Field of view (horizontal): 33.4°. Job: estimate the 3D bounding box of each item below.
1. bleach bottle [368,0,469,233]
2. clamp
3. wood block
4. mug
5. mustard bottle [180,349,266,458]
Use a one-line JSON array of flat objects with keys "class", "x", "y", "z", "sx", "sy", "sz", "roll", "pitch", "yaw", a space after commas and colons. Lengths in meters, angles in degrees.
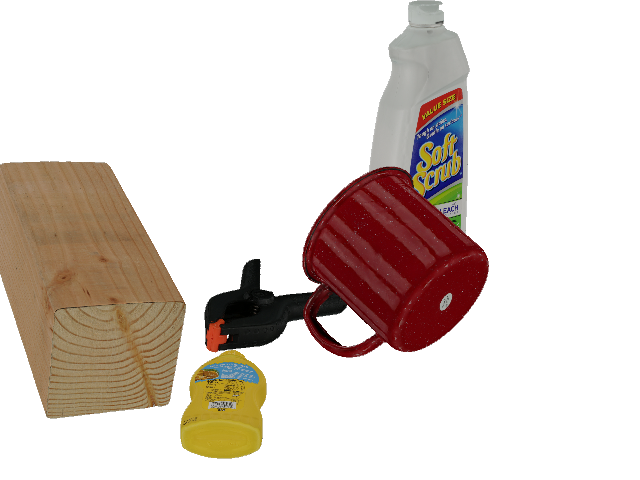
[{"class": "bleach bottle", "x": 0.086, "y": -0.088, "z": 0.966, "sx": 0.102, "sy": 0.251, "sz": 0.068, "roll": -13, "pitch": 23, "yaw": -29}, {"class": "clamp", "x": -0.066, "y": 0.062, "z": 1.054, "sx": 0.120, "sy": 0.039, "sz": 0.171, "roll": 18, "pitch": 22, "yaw": 34}, {"class": "wood block", "x": -0.177, "y": 0.027, "z": 0.791, "sx": 0.090, "sy": 0.091, "sz": 0.206, "roll": -2, "pitch": 31, "yaw": -27}, {"class": "mug", "x": 0.041, "y": 0.023, "z": 0.661, "sx": 0.082, "sy": 0.117, "sz": 0.093, "roll": 44, "pitch": -4, "yaw": 30}, {"class": "mustard bottle", "x": -0.116, "y": 0.192, "z": 1.326, "sx": 0.096, "sy": 0.058, "sz": 0.191, "roll": 0, "pitch": 25, "yaw": 1}]
